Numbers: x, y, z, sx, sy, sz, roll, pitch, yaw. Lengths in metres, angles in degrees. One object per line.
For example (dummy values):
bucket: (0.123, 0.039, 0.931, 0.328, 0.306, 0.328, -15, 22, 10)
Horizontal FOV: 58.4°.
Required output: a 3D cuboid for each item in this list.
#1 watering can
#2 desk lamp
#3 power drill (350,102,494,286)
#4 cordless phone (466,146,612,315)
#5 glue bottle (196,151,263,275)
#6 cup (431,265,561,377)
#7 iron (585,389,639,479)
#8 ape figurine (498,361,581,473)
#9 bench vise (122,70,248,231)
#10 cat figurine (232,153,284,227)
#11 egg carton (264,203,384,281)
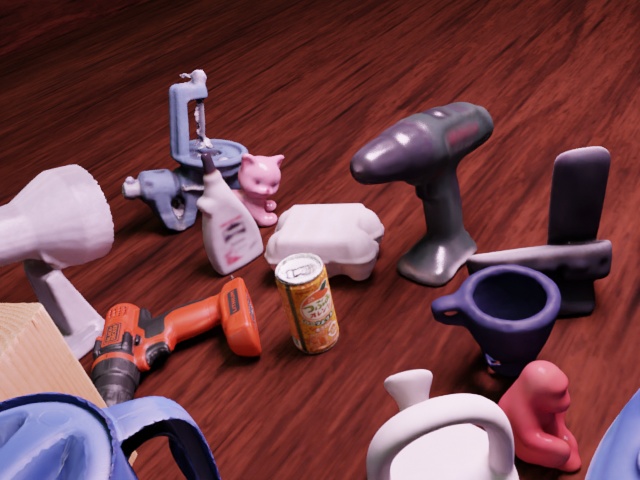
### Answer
watering can: (0.079, 0.167, 0.389, 0.101, 0.194, 0.172, -26, 37, -18)
desk lamp: (-0.333, 0.041, 0.679, 0.117, 0.214, 0.204, 16, 44, 35)
power drill: (0.128, -0.055, 0.672, 0.075, 0.209, 0.230, 20, 46, 38)
cordless phone: (0.228, -0.013, 0.601, 0.147, 0.185, 0.094, -9, 35, 6)
glue bottle: (-0.129, -0.039, 0.761, 0.078, 0.173, 0.037, -35, 40, -28)
cup: (0.170, 0.087, 0.559, 0.117, 0.095, 0.091, -6, 36, 9)
iron: (0.249, 0.155, 0.399, 0.118, 0.142, 0.259, 7, 40, 26)
ape figurine: (0.187, 0.141, 0.482, 0.075, 0.092, 0.078, 15, 44, 34)
bench vise: (-0.201, -0.132, 0.872, 0.121, 0.220, 0.208, 20, 47, 38)
cat figurine: (-0.110, -0.080, 0.861, 0.127, 0.118, 0.067, -12, 35, 1)
egg carton: (0.007, 0.003, 0.751, 0.150, 0.069, 0.107, -1, 37, 16)
